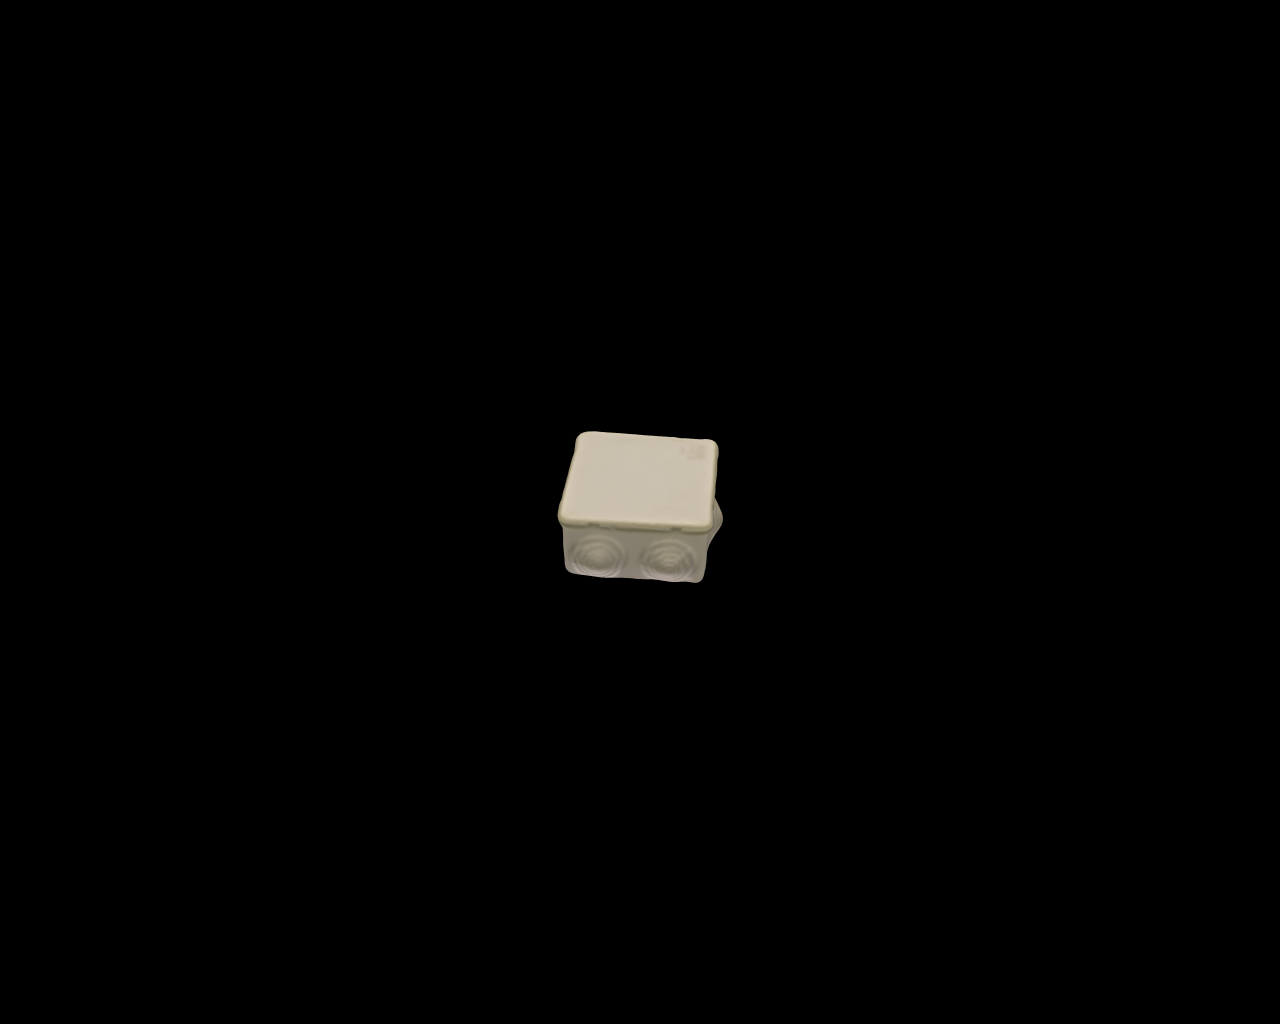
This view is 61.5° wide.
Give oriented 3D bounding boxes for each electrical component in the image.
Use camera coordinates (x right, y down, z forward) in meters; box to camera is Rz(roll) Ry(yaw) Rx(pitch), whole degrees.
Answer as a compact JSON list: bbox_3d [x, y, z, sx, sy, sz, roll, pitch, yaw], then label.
[{"bbox_3d":[0.001,-0.003,0.650,0.100,0.048,0.100,4,40,4],"label":"electrical component"}]
